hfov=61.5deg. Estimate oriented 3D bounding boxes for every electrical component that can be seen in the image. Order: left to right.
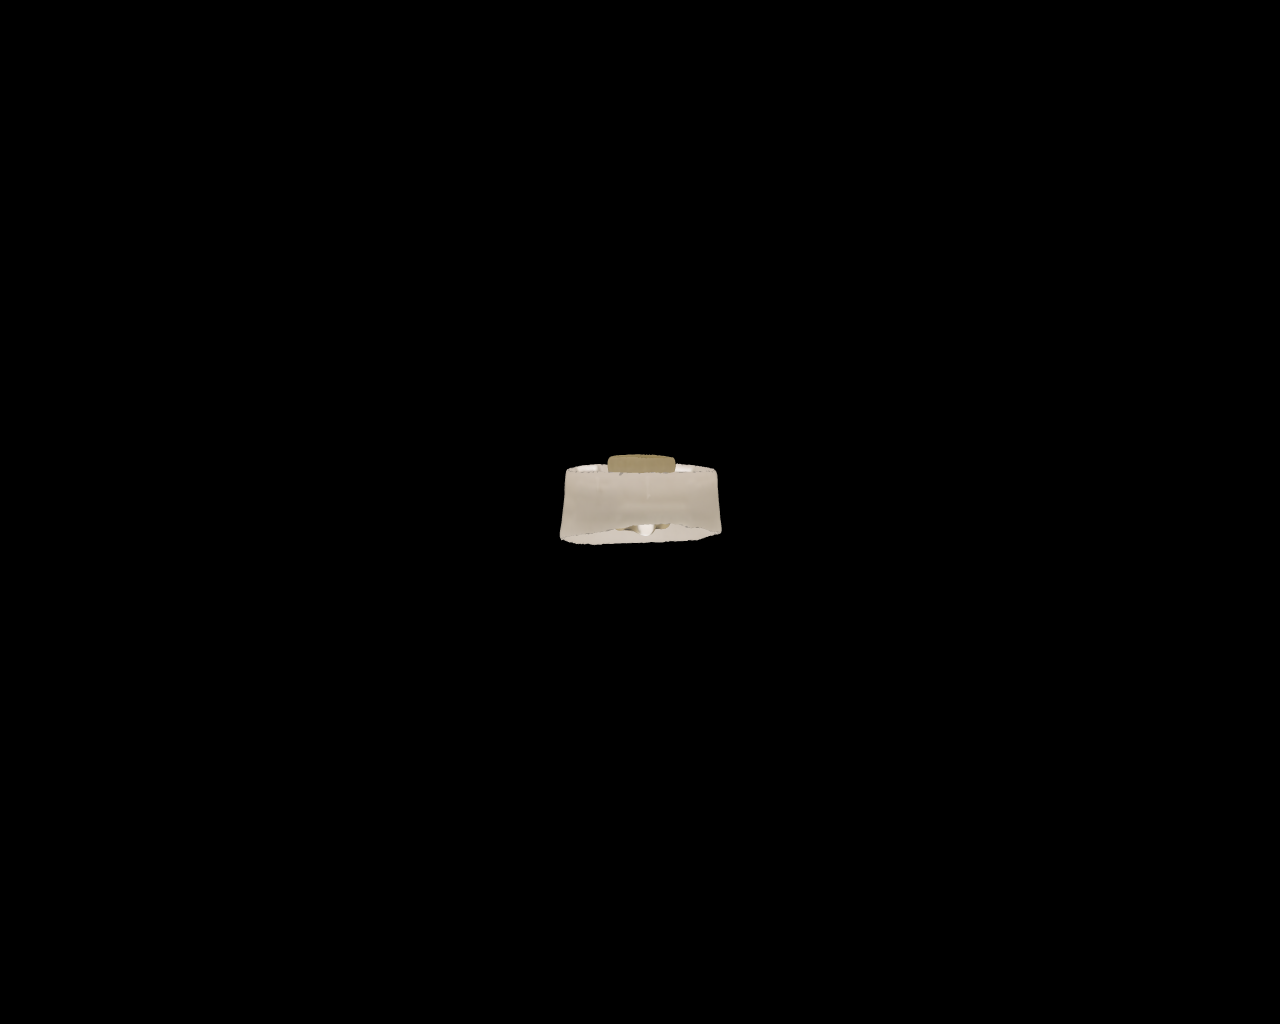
[{"bbox_3d":[0.001,-0.003,0.650,0.099,0.064,0.099,0,6,0],"label":"electrical component"}]
